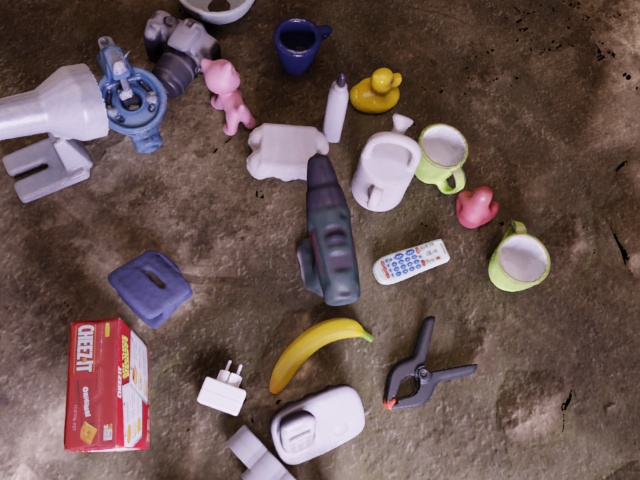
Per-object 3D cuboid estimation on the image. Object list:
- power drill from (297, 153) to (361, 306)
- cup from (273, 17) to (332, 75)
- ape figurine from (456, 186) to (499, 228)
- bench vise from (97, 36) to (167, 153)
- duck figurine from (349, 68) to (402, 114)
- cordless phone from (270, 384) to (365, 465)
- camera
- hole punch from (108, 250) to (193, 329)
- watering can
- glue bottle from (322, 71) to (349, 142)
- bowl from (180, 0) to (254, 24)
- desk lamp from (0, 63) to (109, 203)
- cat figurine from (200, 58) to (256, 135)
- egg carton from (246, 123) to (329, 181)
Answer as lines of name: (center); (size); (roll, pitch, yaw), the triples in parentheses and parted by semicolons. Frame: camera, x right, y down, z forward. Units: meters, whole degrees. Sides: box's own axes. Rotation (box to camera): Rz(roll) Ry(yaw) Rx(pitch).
power drill: (0.009, 0.003, 0.926); (0.076, 0.208, 0.229); (-10, 71, -9)
cup: (-0.034, -0.375, 1.121); (0.118, 0.095, 0.091); (-24, 74, -14)
ape figurine: (0.288, -0.067, 1.044); (0.077, 0.092, 0.076); (39, 71, 9)
bench vise: (-0.352, -0.275, 0.984); (0.122, 0.220, 0.207); (-41, 79, -18)
duck figurine: (0.111, -0.298, 1.113); (0.104, 0.086, 0.077); (-13, 72, -10)
cordless phone: (0.000, 0.266, 0.842); (0.148, 0.185, 0.094); (-24, 74, -14)
camera: (-0.278, -0.351, 1.083); (0.143, 0.101, 0.137); (25, 69, 4)
hole punch: (-0.274, 0.072, 0.934); (0.108, 0.091, 0.101); (41, 71, 9)
watering can: (0.117, -0.139, 0.997); (0.101, 0.194, 0.173); (-1, 70, -6)
glue bottle: (0.031, -0.251, 1.041); (0.037, 0.173, 0.078); (7, 69, -3)
bowl: (-0.208, -0.496, 1.158); (0.167, 0.075, 0.167); (2, 70, -5)
desk lamp: (-0.442, -0.177, 0.942); (0.203, 0.213, 0.118); (-28, 75, -15)
cat figurine: (-0.170, -0.276, 1.058); (0.067, 0.118, 0.127); (-26, 74, -14)
egg carton: (-0.058, -0.158, 1.052); (0.150, 0.069, 0.107); (3, 70, -5)
